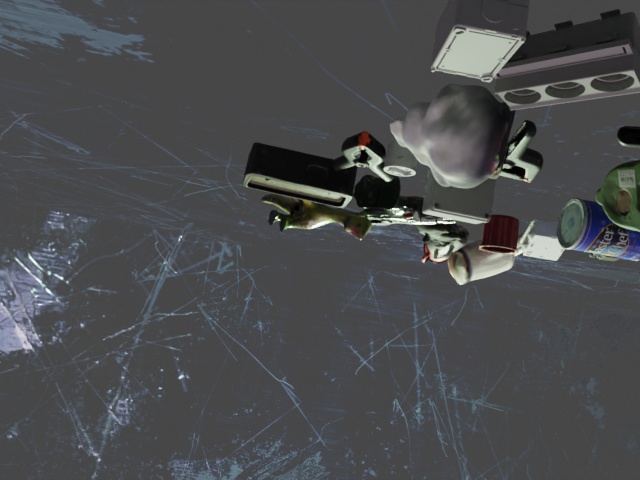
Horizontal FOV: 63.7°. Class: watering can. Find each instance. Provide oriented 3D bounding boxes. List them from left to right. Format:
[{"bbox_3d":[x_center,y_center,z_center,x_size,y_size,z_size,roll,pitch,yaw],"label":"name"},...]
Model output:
[{"bbox_3d":[0.479,0.039,1.437,0.224,0.105,0.343,-17,165,-2],"label":"watering can"}]

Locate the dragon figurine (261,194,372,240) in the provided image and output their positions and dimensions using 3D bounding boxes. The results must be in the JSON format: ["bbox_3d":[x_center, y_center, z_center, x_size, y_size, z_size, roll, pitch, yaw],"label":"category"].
[{"bbox_3d":[0.004,-0.068,1.345,0.242,0.121,0.414,12,-172,-22],"label":"dragon figurine"}]

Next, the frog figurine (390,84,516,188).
[{"bbox_3d":[0.160,-0.138,0.670,0.160,0.125,0.134,15,140,23],"label":"frog figurine"}]
